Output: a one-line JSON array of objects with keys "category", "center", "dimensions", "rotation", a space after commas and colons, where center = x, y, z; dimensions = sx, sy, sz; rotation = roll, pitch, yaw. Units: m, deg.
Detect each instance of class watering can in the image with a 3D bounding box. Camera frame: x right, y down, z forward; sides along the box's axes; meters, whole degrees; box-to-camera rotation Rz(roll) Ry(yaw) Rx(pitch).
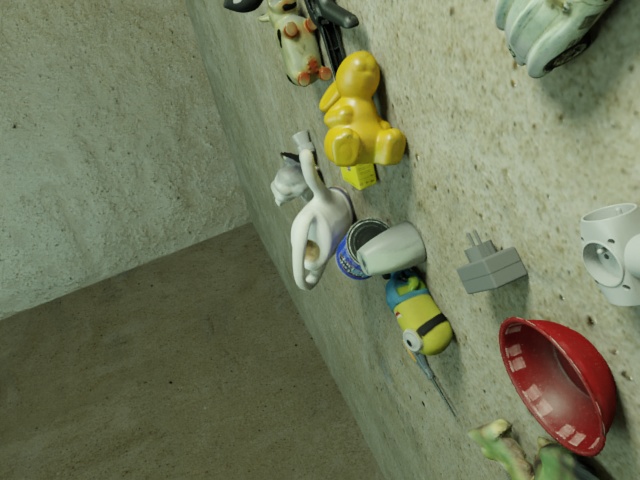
[{"category": "watering can", "center": [0.003, -0.057, 1.130], "dimensions": [0.104, 0.341, 0.228], "rotation": [15, 29, 19]}]

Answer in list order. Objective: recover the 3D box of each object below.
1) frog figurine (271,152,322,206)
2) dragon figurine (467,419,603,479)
[{"category": "frog figurine", "center": [-0.072, -0.144, 1.360], "dimensions": [0.123, 0.156, 0.139], "rotation": [33, 28, 14]}, {"category": "dragon figurine", "center": [0.329, 0.385, 0.671], "dimensions": [0.123, 0.240, 0.414], "rotation": [-14, 17, -15]}]
